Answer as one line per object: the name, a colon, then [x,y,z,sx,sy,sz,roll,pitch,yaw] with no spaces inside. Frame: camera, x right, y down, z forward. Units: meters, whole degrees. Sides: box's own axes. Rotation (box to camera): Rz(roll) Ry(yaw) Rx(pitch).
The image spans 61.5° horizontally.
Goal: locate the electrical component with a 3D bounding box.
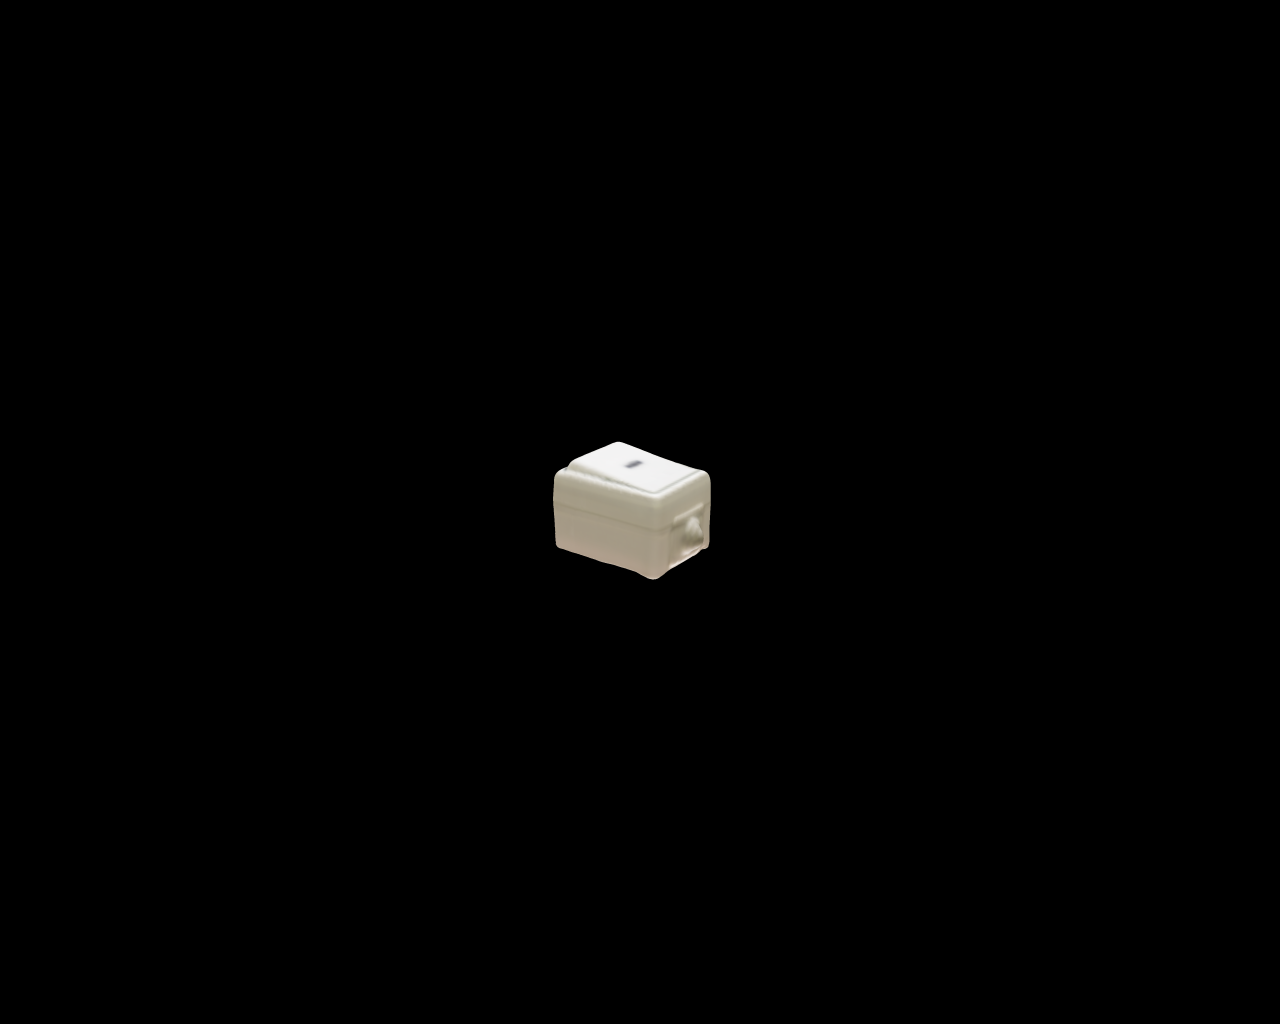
electrical component: [0.001,-0.003,0.650,0.096,0.061,0.062,16,27,34]
